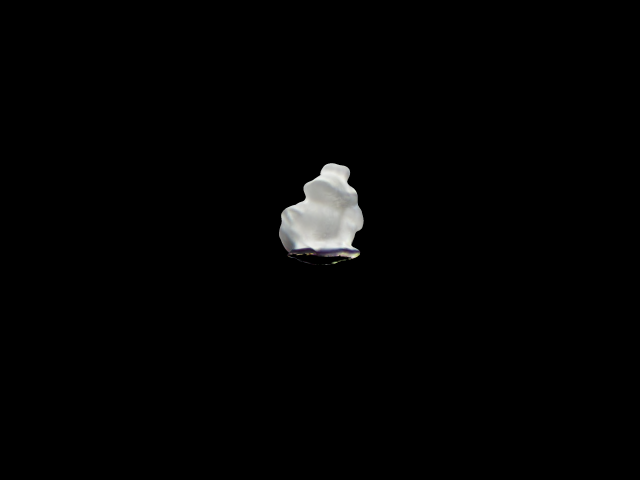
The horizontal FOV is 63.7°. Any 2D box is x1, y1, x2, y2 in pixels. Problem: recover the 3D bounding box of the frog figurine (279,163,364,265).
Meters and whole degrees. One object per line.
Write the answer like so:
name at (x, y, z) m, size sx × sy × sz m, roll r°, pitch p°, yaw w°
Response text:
frog figurine at (0.003, -0.043, 0.850) m, size 0.137 × 0.162 × 0.121 m, roll -2°, pitch -17°, yaw 7°
